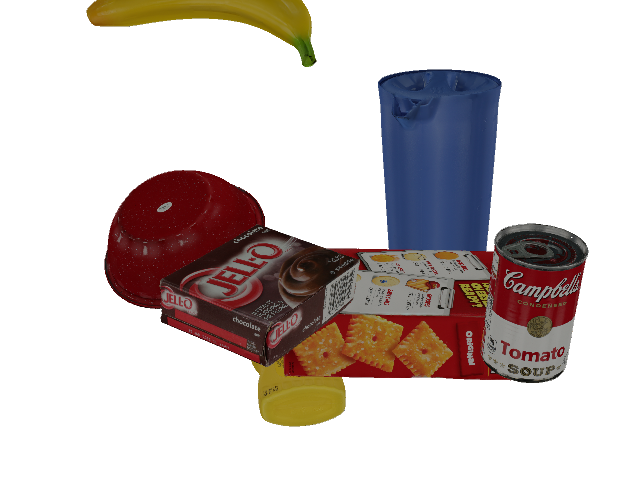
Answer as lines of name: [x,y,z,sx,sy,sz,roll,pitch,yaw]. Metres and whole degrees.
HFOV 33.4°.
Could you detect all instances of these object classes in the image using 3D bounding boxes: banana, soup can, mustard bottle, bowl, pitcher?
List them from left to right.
bowl: [-0.136,-0.015,0.996,0.162,0.162,0.055,0,-41,20]
banana: [-0.088,-0.186,0.851,0.198,0.069,0.037,12,-41,16]
mustard bottle: [-0.033,0.136,1.245,0.096,0.058,0.191,-6,31,-7]
pitcher: [0.138,-0.069,1.201,0.149,0.243,0.145,-5,22,-9]
soup can: [0.159,0.047,0.805,0.068,0.102,0.068,2,28,-1]

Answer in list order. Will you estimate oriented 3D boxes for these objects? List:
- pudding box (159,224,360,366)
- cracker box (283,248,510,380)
pudding box: [-0.040,0.034,0.725,0.090,0.039,0.113,20,29,27]
cracker box: [0.075,0.067,1.001,0.213,0.072,0.164,1,20,1]
